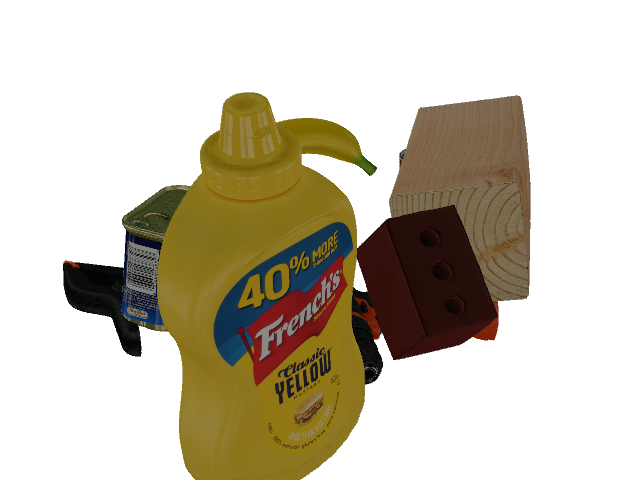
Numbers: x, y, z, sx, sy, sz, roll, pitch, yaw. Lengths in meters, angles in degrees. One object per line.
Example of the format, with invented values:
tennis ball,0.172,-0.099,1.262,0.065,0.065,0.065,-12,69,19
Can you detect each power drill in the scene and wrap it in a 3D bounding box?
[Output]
power drill,0.086,0.081,1.116,0.187,0.057,0.184,-6,28,-14

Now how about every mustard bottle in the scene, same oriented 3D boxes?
mustard bottle,-0.025,0.023,0.470,0.096,0.192,0.058,-29,43,-31

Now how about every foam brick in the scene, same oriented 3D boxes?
foam brick,0.064,0.027,0.659,0.052,0.078,0.051,-12,-17,-27

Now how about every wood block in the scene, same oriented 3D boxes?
wood block,0.115,-0.037,0.832,0.091,0.090,0.206,-5,23,13

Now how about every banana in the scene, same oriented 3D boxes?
banana,-0.022,-0.096,1.100,0.197,0.037,0.070,-7,49,-43

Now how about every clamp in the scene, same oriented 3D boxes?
clamp,-0.203,0.064,1.109,0.210,0.036,0.164,15,20,28

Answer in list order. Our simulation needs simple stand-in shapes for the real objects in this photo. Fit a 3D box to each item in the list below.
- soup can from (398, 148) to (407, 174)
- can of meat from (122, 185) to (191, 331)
soup can,0.124,-0.052,1.252,0.068,0.102,0.068,0,27,0
can of meat,-0.118,0.013,0.851,0.057,0.084,0.102,15,25,13
